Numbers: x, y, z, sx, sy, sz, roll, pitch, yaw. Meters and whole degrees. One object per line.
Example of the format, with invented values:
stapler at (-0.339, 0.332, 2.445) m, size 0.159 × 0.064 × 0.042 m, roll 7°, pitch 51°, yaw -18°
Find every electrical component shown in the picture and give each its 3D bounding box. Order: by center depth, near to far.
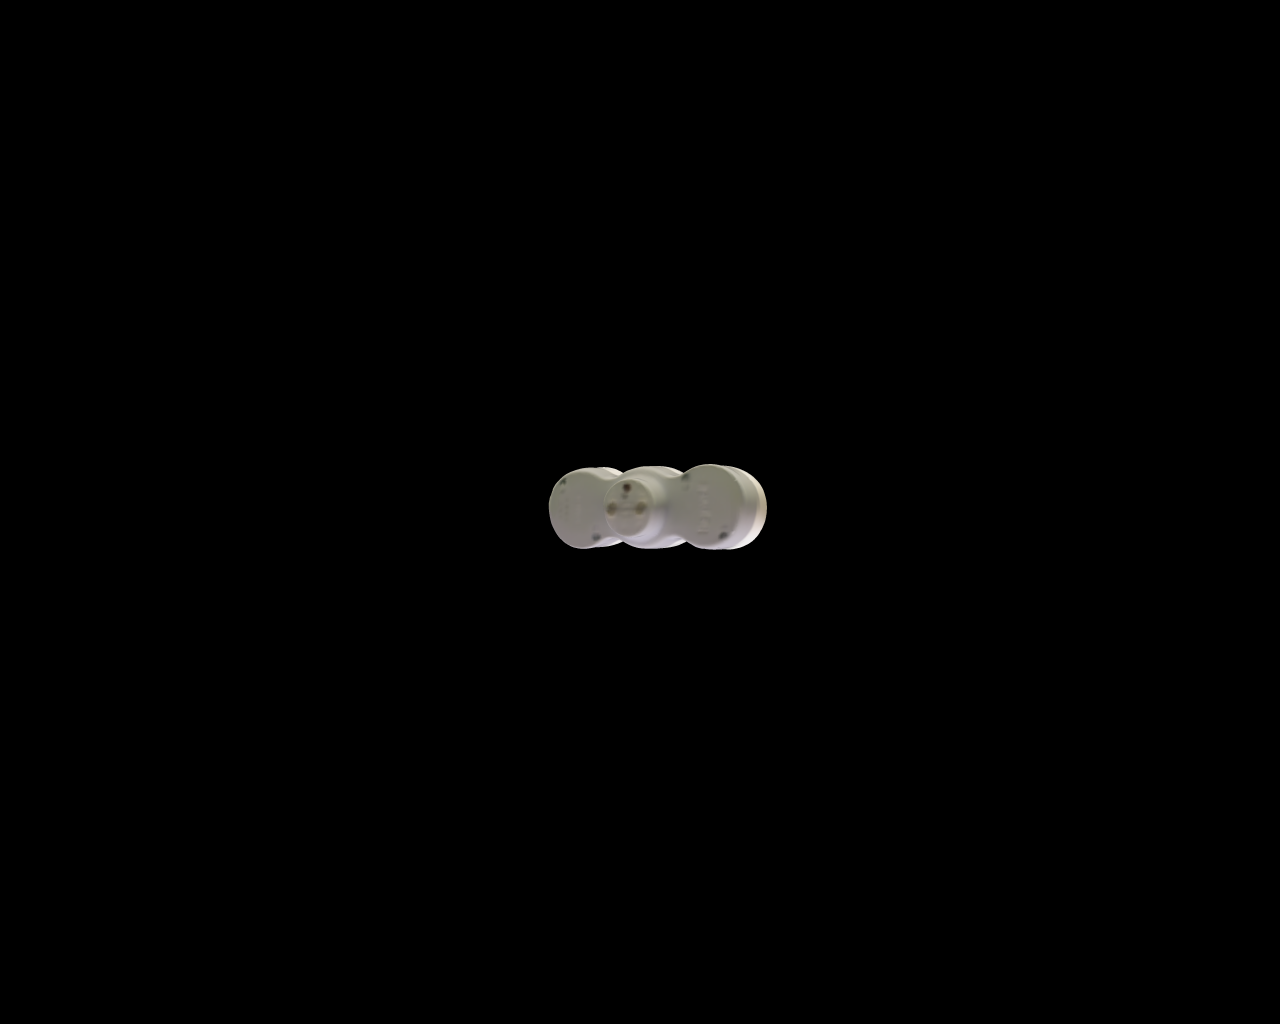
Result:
electrical component at (0.001, -0.003, 0.650) m, size 0.138 × 0.052 × 0.074 m, roll 0°, pitch 0°, yaw 28°
